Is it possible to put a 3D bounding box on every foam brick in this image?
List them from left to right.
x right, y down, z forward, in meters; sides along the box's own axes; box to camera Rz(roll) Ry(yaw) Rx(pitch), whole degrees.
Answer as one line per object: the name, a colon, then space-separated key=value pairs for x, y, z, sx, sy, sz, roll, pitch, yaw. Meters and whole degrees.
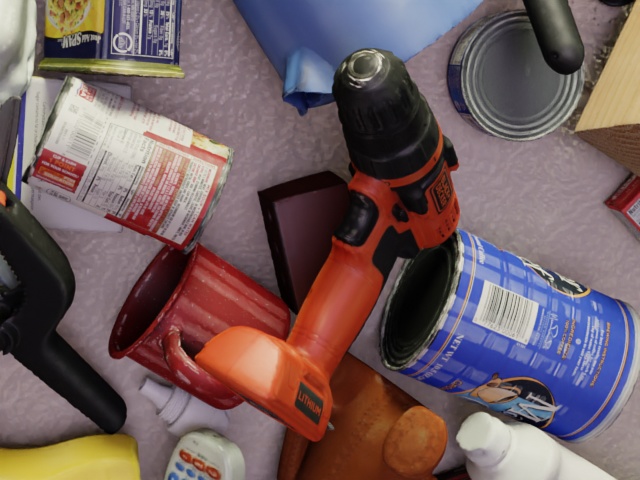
foam brick: x=-0.005 y=0.001 z=0.690 sx=0.051 sy=0.053 sz=0.078 roll=-14 pitch=102 yaw=-9

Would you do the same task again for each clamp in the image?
clamp: x=-0.202 y=0.051 z=0.624 sx=0.164 sy=0.036 sz=0.210 roll=-4 pitch=134 yaw=-8
clamp: x=0.139 y=-0.195 z=0.680 sx=0.120 sy=0.039 sz=0.171 roll=-36 pitch=96 yaw=-49

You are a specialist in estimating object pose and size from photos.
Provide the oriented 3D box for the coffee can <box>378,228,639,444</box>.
coffee can: x=0.124 y=0.062 z=0.702 sx=0.140 sy=0.103 sz=0.103 roll=23 pitch=95 yaw=-15

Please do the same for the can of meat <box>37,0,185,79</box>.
can of meat: x=-0.120 y=-0.137 z=0.615 sx=0.057 sy=0.102 sz=0.084 roll=-2 pitch=99 yaw=-38

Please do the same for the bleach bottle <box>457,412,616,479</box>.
bleach bottle: x=0.185 y=0.190 z=0.716 sx=0.250 sy=0.103 sz=0.068 roll=40 pitch=66 yaw=-28

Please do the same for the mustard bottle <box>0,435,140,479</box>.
mustard bottle: x=-0.210 y=0.174 z=0.675 sx=0.191 sy=0.058 sz=0.096 roll=-1 pitch=118 yaw=-12

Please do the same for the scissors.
scissors: x=-0.212 y=-0.011 z=0.607 sx=0.096 sy=0.016 sz=0.202 roll=9 pitch=135 yaw=-2

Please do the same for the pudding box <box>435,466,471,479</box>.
pudding box: x=0.094 y=0.223 z=0.760 sx=0.090 sy=0.039 sz=0.113 roll=-15 pitch=101 yaw=-9

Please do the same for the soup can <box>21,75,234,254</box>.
soup can: x=-0.109 y=-0.042 z=0.607 sx=0.102 sy=0.068 sz=0.068 roll=24 pitch=95 yaw=-15

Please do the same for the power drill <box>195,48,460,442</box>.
power drill: x=0.011 y=0.008 z=0.584 sx=0.057 sy=0.184 sz=0.187 roll=27 pitch=76 yaw=27

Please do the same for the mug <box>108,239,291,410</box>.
mug: x=-0.071 y=0.058 z=0.657 sx=0.081 sy=0.117 sz=0.093 roll=35 pitch=104 yaw=-20

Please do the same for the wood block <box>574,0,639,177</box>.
wood block: x=0.259 y=-0.139 z=0.680 sx=0.090 sy=0.090 sz=0.206 roll=29 pitch=82 yaw=-18

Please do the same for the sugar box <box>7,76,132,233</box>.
sugar box: x=-0.205 y=-0.056 z=0.642 sx=0.176 sy=0.048 sz=0.093 roll=4 pitch=98 yaw=-16

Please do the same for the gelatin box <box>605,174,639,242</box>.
gelatin box: x=0.257 y=-0.021 z=0.752 sx=0.089 sy=0.030 sz=0.073 roll=43 pitch=91 yaw=-16

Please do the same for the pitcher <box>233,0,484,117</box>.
pitcher: x=-0.013 y=-0.208 z=0.620 sx=0.145 sy=0.149 sz=0.243 roll=-32 pitch=102 yaw=11

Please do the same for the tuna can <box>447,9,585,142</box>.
tuna can: x=0.129 y=-0.109 z=0.706 sx=0.086 sy=0.034 sz=0.086 roll=-2 pitch=101 yaw=-12
